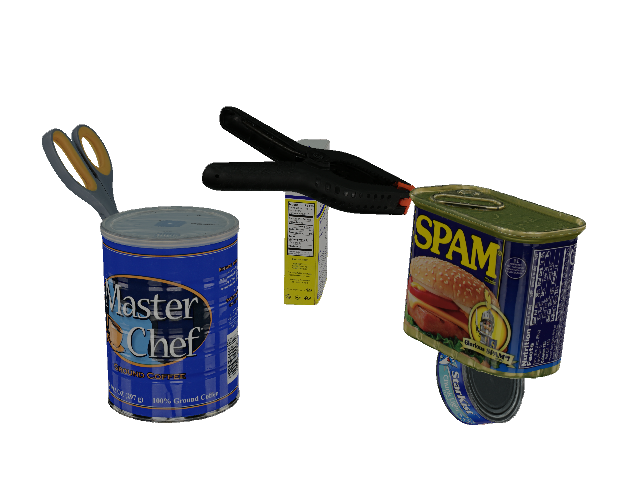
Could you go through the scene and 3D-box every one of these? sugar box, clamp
[{"bbox_3d":[-0.016,-0.022,1.241,0.048,0.176,0.093,2,21,8],"label":"sugar box"},{"bbox_3d":[-0.013,-0.063,1.022,0.210,0.036,0.164,19,28,-1],"label":"clamp"}]

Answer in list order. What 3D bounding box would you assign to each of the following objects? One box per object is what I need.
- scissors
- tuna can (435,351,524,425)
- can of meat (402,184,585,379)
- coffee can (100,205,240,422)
[{"bbox_3d":[-0.197,-0.031,1.031,0.016,0.201,0.096,-24,26,21],"label":"scissors"},{"bbox_3d":[0.139,0.117,0.929,0.085,0.086,0.034,0,-12,-45],"label":"tuna can"},{"bbox_3d":[0.092,0.021,0.592,0.057,0.084,0.102,-7,19,-33],"label":"can of meat"},{"bbox_3d":[-0.113,0.053,0.810,0.103,0.140,0.103,1,15,0],"label":"coffee can"}]
